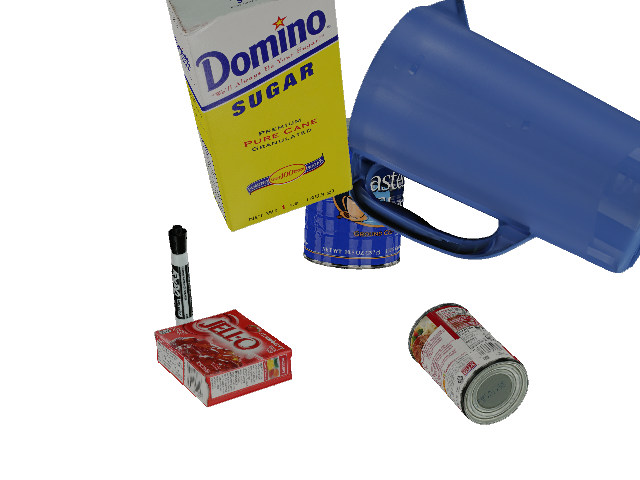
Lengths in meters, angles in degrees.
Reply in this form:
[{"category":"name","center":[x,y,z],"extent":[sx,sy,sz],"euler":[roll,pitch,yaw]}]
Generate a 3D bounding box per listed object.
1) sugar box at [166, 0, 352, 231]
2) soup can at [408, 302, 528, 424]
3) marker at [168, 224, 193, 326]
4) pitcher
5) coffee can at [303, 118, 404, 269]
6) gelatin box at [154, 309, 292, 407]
[{"category":"sugar box","center":[-0.033,-0.089,0.669],"extent":[0.093,0.048,0.176],"euler":[-21,-37,-10]},{"category":"soup can","center":[0.132,0.109,0.956],"extent":[0.068,0.068,0.102],"euler":[0,25,-25]},{"category":"marker","center":[-0.144,0.039,1.106],"extent":[0.020,0.121,0.020],"euler":[-1,29,0]},{"category":"pitcher","center":[0.147,-0.066,0.830],"extent":[0.243,0.149,0.144],"euler":[30,46,17]},{"category":"coffee can","center":[0.035,-0.051,1.099],"extent":[0.103,0.140,0.103],"euler":[2,13,-1]},{"category":"gelatin box","center":[-0.075,0.086,0.811],"extent":[0.073,0.030,0.089],"euler":[-14,25,-30]}]
